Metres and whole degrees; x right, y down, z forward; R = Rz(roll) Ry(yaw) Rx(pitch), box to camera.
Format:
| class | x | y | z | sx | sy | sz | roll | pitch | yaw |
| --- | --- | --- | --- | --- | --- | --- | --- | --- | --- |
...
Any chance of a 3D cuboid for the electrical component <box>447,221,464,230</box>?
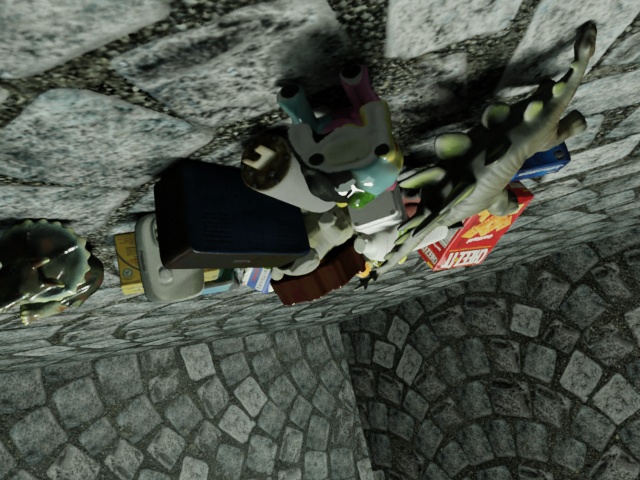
| class | x | y | z | sx | sy | sz | roll | pitch | yaw |
| --- | --- | --- | --- | --- | --- | --- | --- | --- | --- |
| electrical component | 0.227 | -0.070 | 0.977 | 0.075 | 0.119 | 0.047 | -12 | 166 | -15 |

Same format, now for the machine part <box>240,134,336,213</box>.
| class | x | y | z | sx | sy | sz | roll | pitch | yaw |
| --- | --- | --- | --- | --- | --- | --- | --- | --- | --- |
| machine part | -0.034 | -0.087 | 0.747 | 0.079 | 0.079 | 0.243 | -19 | 166 | 21 |

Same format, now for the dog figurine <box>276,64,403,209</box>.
| class | x | y | z | sx | sy | sz | roll | pitch | yaw |
| --- | --- | --- | --- | --- | --- | --- | --- | --- | --- |
| dog figurine | 0.042 | -0.087 | 0.634 | 0.108 | 0.192 | 0.219 | -22 | 150 | 7 |

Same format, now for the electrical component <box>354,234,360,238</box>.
| class | x | y | z | sx | sy | sz | roll | pitch | yaw |
| --- | --- | --- | --- | --- | --- | --- | --- | --- | --- |
| electrical component | 0.098 | -0.034 | 1.090 | 0.045 | 0.078 | 0.102 | 5 | 159 | -35 |

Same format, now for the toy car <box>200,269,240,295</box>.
| class | x | y | z | sx | sy | sz | roll | pitch | yaw |
| --- | --- | --- | --- | --- | --- | --- | --- | --- | --- |
| toy car | -0.217 | 0.054 | 1.083 | 0.109 | 0.102 | 0.161 | -8 | -177 | -2 |

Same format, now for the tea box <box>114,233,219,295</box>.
| class | x | y | z | sx | sy | sz | roll | pitch | yaw |
| --- | --- | --- | --- | --- | --- | --- | --- | --- | --- |
| tea box | -0.273 | 0.033 | 0.964 | 0.170 | 0.098 | 0.068 | -8 | 165 | -16 |

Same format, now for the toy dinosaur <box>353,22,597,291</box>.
| class | x | y | z | sx | sy | sz | roll | pitch | yaw |
| --- | --- | --- | --- | --- | --- | --- | --- | --- | --- |
| toy dinosaur | 0.200 | -0.081 | 0.736 | 0.198 | 0.105 | 0.471 | -13 | 146 | -40 |

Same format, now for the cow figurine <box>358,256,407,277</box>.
| class | x | y | z | sx | sy | sz | roll | pitch | yaw |
| --- | --- | --- | --- | --- | --- | --- | --- | --- | --- |
| cow figurine | 0.135 | 0.033 | 1.343 | 0.167 | 0.068 | 0.098 | -21 | -143 | -32 |

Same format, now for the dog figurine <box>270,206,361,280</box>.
| class | x | y | z | sx | sy | sz | roll | pitch | yaw |
| --- | --- | --- | --- | --- | --- | --- | --- | --- | --- |
| dog figurine | 0.001 | -0.002 | 0.951 | 0.172 | 0.121 | 0.190 | -46 | 156 | 16 |

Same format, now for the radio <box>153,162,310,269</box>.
| class | x | y | z | sx | sy | sz | roll | pitch | yaw |
| --- | --- | --- | --- | --- | --- | --- | --- | --- | --- |
| radio | -0.123 | -0.030 | 0.778 | 0.073 | 0.131 | 0.229 | -23 | 164 | 37 |

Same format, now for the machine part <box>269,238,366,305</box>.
| class | x | y | z | sx | sy | sz | roll | pitch | yaw |
| --- | --- | --- | --- | --- | --- | --- | --- | --- | --- |
| machine part | -0.003 | 0.059 | 0.992 | 0.179 | 0.056 | 0.179 | -24 | -169 | 5 |

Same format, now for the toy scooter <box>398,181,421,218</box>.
| class | x | y | z | sx | sy | sz | roll | pitch | yaw |
| --- | --- | --- | --- | --- | --- | --- | --- | --- | --- |
| toy scooter | 0.136 | -0.077 | 0.907 | 0.184 | 0.075 | 0.135 | 11 | 170 | 38 |

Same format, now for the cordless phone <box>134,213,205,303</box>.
| class | x | y | z | sx | sy | sz | roll | pitch | yaw |
| --- | --- | --- | --- | --- | --- | --- | --- | --- | --- |
| cordless phone | -0.197 | 0.018 | 0.866 | 0.184 | 0.146 | 0.088 | -12 | 174 | 7 |

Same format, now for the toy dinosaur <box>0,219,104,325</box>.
| class | x | y | z | sx | sy | sz | roll | pitch | yaw |
| --- | --- | --- | --- | --- | --- | --- | --- | --- | --- |
| toy dinosaur | -0.438 | 0.060 | 0.903 | 0.192 | 0.131 | 0.404 | -13 | 173 | 1 |

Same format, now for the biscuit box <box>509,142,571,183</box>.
| class | x | y | z | sx | sy | sz | roll | pitch | yaw |
| --- | --- | --- | --- | --- | --- | --- | --- | --- | --- |
| biscuit box | 0.325 | -0.134 | 0.936 | 0.203 | 0.059 | 0.062 | -13 | 166 | -4 |
